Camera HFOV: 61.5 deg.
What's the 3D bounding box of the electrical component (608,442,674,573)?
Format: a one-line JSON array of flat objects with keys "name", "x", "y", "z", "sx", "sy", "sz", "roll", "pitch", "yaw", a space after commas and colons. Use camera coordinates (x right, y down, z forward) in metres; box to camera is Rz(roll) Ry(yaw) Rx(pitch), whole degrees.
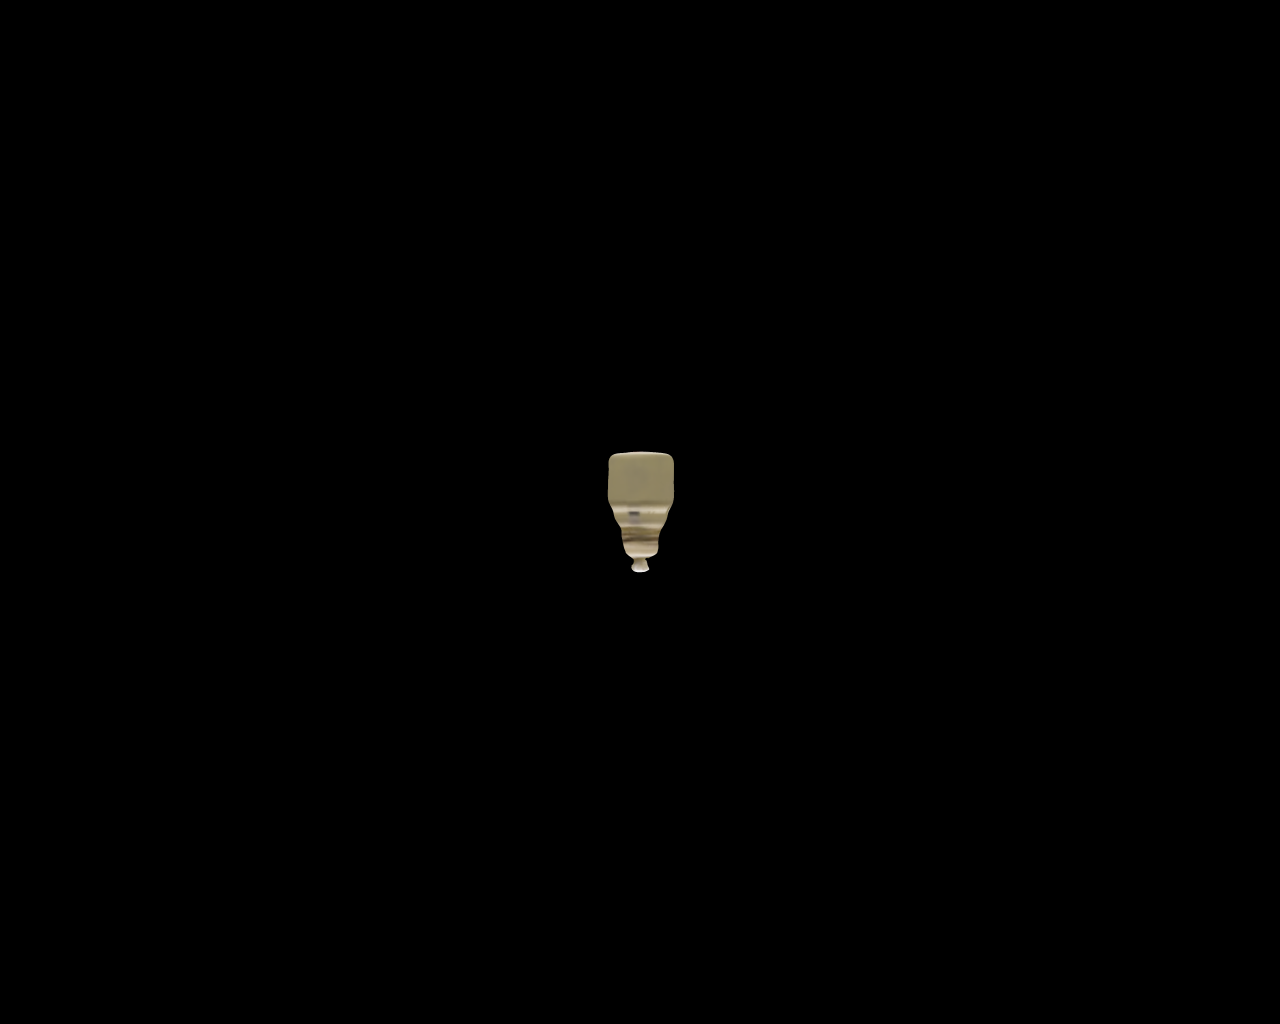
[{"name": "electrical component", "x": 0.001, "y": -0.003, "z": 0.650, "sx": 0.040, "sy": 0.078, "sz": 0.040, "roll": 0, "pitch": 0, "yaw": 0}]
